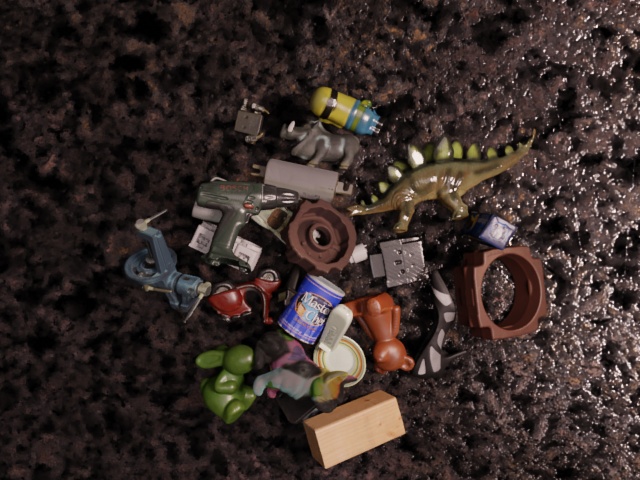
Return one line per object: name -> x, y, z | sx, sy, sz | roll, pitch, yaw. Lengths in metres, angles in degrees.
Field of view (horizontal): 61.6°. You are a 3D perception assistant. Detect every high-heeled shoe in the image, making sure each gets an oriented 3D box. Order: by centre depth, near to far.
high-heeled shoe -> 0.253, 0.201, 1.265 | 0.145, 0.086, 0.248 | -18, 95, 4

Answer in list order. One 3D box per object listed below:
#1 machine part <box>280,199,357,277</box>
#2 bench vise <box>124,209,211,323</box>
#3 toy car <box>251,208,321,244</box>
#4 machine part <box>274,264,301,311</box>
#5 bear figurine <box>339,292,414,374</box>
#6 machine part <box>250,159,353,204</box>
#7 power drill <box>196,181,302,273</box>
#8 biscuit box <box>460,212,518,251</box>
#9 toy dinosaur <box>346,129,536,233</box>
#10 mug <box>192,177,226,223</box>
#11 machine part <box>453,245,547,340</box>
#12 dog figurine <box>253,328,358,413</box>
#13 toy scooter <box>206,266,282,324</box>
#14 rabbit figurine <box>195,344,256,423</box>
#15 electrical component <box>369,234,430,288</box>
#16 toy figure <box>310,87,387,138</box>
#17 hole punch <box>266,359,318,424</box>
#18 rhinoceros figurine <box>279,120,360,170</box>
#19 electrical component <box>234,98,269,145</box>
machine part -> -0.003, -0.004, 1.227 | 0.179, 0.056, 0.179 | 10, 68, -26
bench vise -> -0.361, 0.057, 1.227 | 0.224, 0.129, 0.240 | 20, 135, 27
toy car -> -0.090, -0.042, 1.279 | 0.202, 0.056, 0.073 | 37, 92, 0
machine part -> -0.067, 0.097, 1.255 | 0.039, 0.084, 0.139 | 25, 64, -11
bear figurine -> 0.135, 0.225, 1.252 | 0.120, 0.132, 0.195 | -12, 88, 36
machine part -> -0.044, -0.138, 1.264 | 0.243, 0.079, 0.079 | 13, 93, 1
power drill -> -0.169, -0.035, 1.194 | 0.232, 0.086, 0.207 | 11, 80, -6
biscuit box -> 0.370, -0.022, 1.193 | 0.063, 0.202, 0.059 | 30, 95, 1
toy dinosaur -> 0.286, -0.138, 1.244 | 0.472, 0.105, 0.198 | -14, 88, -3
mug -> -0.236, -0.088, 1.277 | 0.107, 0.081, 0.109 | 22, 82, -9
machine part -> 0.408, 0.117, 1.223 | 0.201, 0.087, 0.201 | -6, 89, -22
dog figurine -> -0.030, 0.290, 1.210 | 0.219, 0.108, 0.191 | -7, 63, 17
toy scooter -> -0.172, 0.148, 1.282 | 0.184, 0.075, 0.135 | -16, 92, -2
rabbit figurine -> -0.207, 0.311, 1.269 | 0.159, 0.121, 0.170 | 33, 109, 21
electrical component -> 0.185, 0.052, 1.275 | 0.134, 0.058, 0.114 | -12, 90, 2
toy figure -> 0.065, -0.299, 1.249 | 0.180, 0.089, 0.082 | 27, 85, 3
hole punch -> -0.040, 0.368, 1.288 | 0.142, 0.092, 0.116 | -42, 60, 6
rhinoceros figurine -> -0.002, -0.226, 1.261 | 0.190, 0.073, 0.112 | 11, 93, 0
electrical component -> -0.164, -0.280, 1.278 | 0.078, 0.045, 0.102 | 19, 93, -1
